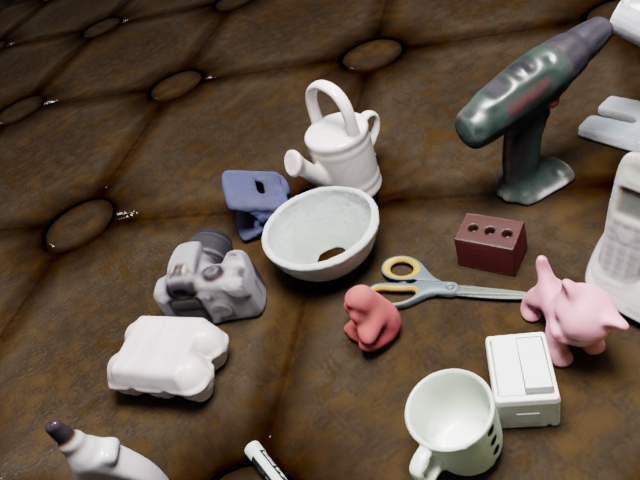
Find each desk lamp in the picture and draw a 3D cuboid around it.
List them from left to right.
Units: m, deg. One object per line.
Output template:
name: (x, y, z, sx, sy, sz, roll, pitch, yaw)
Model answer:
desk lamp: (0.461, -0.220, 0.760, 0.118, 0.214, 0.202, -41, 45, -22)

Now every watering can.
watering can: (0.024, -0.148, 0.871, 0.100, 0.194, 0.173, 9, 49, 29)

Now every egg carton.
egg carton: (-0.193, 0.151, 0.732, 0.150, 0.069, 0.107, -2, 45, 20)

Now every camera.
camera: (-0.154, 0.039, 0.812, 0.143, 0.101, 0.137, -9, 43, 13)

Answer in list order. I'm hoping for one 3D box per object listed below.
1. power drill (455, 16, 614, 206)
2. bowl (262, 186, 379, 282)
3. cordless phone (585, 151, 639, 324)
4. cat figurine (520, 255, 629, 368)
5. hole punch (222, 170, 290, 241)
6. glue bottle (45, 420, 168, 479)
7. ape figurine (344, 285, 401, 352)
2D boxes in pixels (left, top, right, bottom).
power drill: (0.290, -0.159, 0.767, 0.230, 0.209, 0.075, -29, 42, -10)
bowl: (0.007, 0.003, 0.807, 0.167, 0.075, 0.167, -11, 42, 10)
cordless phone: (0.355, 0.005, 0.584, 0.094, 0.185, 0.147, -40, 45, -20)
cat figurine: (0.262, 0.069, 0.603, 0.067, 0.118, 0.127, -20, 41, 1)
hole punch: (-0.098, -0.070, 0.914, 0.101, 0.091, 0.108, -20, 41, 0)
glue bottle: (-0.223, 0.229, 0.582, 0.078, 0.173, 0.037, -18, 41, 3)
ape figurine: (0.055, 0.087, 0.685, 0.076, 0.092, 0.078, -8, 43, 13)
